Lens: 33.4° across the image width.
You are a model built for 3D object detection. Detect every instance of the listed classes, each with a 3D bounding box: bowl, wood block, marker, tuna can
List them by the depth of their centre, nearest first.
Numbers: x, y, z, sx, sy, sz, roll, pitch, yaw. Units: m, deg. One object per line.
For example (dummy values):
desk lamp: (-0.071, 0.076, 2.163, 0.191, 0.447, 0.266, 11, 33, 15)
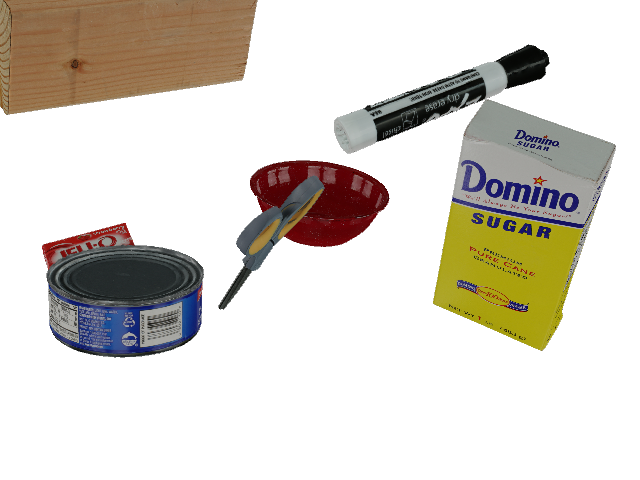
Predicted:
marker: (0.064, -0.073, 0.544, 0.121, 0.020, 0.020, -23, 6, -16)
tuna can: (-0.108, 0.033, 0.594, 0.086, 0.034, 0.086, 3, 20, -1)
wood block: (-0.164, -0.173, 0.851, 0.205, 0.091, 0.090, -14, 45, -32)
bowl: (-0.004, -0.037, 1.232, 0.162, 0.055, 0.162, 6, 26, -3)

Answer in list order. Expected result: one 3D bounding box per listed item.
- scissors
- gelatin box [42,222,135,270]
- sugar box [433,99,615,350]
scissors: (-0.064, 0.017, 0.922, 0.202, 0.016, 0.096, -49, -11, 36)
gelatin box: (-0.228, 0.023, 1.072, 0.089, 0.030, 0.073, -15, 42, -15)
sugar box: (0.136, -0.006, 0.741, 0.093, 0.048, 0.176, 22, -37, 18)
